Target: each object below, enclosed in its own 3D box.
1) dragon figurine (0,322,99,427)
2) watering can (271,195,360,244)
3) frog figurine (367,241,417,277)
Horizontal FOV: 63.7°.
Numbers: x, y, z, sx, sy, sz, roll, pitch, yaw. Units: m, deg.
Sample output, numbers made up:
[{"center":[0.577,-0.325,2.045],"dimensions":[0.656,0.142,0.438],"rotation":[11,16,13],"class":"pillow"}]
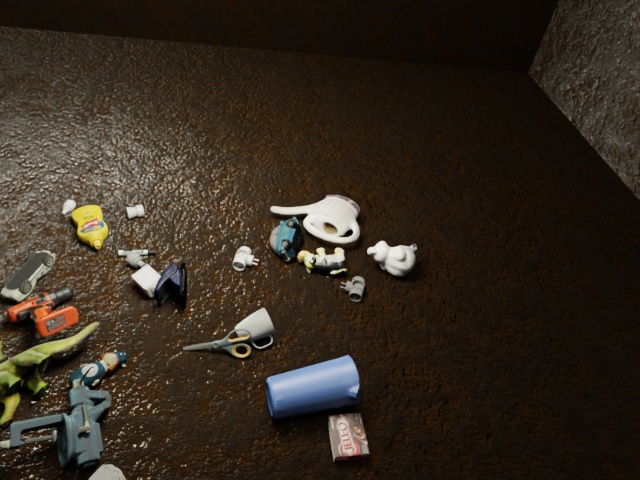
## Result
[{"center":[-0.808,0.322,1.341],"dimensions":[0.244,0.119,0.418],"rotation":[19,41,21],"class":"dragon figurine"},{"center":[0.006,-0.098,1.955],"dimensions":[0.349,0.101,0.229],"rotation":[26,43,17],"class":"watering can"},{"center":[0.250,0.063,1.799],"dimensions":[0.159,0.125,0.135],"rotation":[9,-22,-30],"class":"frog figurine"}]
